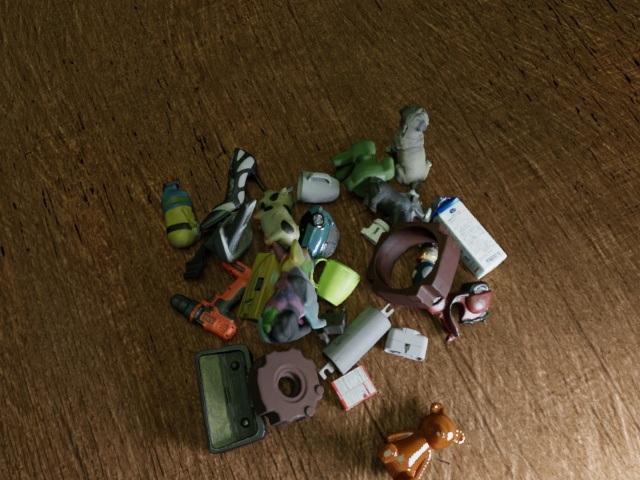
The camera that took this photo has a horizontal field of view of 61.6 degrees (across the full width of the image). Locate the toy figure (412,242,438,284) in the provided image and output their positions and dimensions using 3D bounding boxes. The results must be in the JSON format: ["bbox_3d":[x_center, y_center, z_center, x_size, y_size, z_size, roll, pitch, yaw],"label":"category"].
[{"bbox_3d":[0.276,0.068,1.378,0.064,0.058,0.154,29,64,-34],"label":"toy figure"}]

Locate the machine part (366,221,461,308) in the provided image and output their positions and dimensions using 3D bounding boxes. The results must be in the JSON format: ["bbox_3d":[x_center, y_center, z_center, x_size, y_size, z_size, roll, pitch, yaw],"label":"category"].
[{"bbox_3d":[0.228,0.059,1.313,0.201,0.087,0.201,3,62,42],"label":"machine part"}]

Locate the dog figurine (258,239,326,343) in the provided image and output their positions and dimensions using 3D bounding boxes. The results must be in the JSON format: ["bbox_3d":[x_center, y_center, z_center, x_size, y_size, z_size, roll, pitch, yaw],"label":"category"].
[{"bbox_3d":[-0.077,0.110,1.245,0.191,0.109,0.219,-16,96,-45],"label":"dog figurine"}]

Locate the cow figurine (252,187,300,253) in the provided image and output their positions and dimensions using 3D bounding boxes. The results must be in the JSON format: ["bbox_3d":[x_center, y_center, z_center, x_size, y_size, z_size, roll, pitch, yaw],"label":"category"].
[{"bbox_3d":[-0.105,-0.061,1.384,0.127,0.085,0.195,-22,49,-6],"label":"cow figurine"}]

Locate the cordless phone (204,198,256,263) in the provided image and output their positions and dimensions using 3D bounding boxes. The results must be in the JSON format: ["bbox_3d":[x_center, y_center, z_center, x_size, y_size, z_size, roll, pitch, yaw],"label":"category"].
[{"bbox_3d":[-0.193,-0.045,1.317,0.089,0.184,0.146,35,32,1],"label":"cordless phone"}]

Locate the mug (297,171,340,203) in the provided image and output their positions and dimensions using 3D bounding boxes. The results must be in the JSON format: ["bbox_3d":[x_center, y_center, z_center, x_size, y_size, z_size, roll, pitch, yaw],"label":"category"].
[{"bbox_3d":[0.000,-0.145,1.428,0.107,0.109,0.081,6,58,-14],"label":"mug"}]

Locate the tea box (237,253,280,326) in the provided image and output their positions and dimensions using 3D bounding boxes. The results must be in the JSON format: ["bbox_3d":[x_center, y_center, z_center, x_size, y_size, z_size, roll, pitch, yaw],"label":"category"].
[{"bbox_3d":[-0.126,0.126,1.315,0.068,0.098,0.169,-2,62,42],"label":"tea box"}]

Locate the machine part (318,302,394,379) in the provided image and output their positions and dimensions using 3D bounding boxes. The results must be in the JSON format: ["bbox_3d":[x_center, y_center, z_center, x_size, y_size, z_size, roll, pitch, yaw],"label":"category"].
[{"bbox_3d":[0.088,0.239,1.296,0.243,0.079,0.079,-41,75,-14],"label":"machine part"}]

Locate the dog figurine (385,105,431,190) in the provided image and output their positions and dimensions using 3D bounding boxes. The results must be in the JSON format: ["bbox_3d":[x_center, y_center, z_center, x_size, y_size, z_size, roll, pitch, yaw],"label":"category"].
[{"bbox_3d":[0.248,-0.243,1.421,0.121,0.190,0.172,-23,73,-9],"label":"dog figurine"}]

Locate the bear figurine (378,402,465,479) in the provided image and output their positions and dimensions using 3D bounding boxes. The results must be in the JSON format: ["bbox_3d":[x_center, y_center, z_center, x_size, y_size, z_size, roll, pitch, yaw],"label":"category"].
[{"bbox_3d":[0.230,0.457,1.194,0.196,0.132,0.120,-31,78,-6],"label":"bear figurine"}]

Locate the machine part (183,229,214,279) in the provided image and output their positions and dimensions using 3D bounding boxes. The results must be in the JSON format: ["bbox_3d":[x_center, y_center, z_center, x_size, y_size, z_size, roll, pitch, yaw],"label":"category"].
[{"bbox_3d":[-0.301,0.038,1.365,0.039,0.084,0.139,37,61,-26],"label":"machine part"}]

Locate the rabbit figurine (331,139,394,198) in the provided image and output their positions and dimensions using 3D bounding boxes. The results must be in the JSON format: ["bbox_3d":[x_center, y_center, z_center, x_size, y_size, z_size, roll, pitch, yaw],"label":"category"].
[{"bbox_3d":[0.114,-0.197,1.460,0.159,0.121,0.170,-10,52,2],"label":"rabbit figurine"}]

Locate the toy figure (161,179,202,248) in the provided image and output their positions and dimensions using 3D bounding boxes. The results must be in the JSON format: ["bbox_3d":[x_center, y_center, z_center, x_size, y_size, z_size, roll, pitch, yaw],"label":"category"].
[{"bbox_3d":[-0.369,-0.065,1.400,0.089,0.082,0.180,-25,76,2],"label":"toy figure"}]

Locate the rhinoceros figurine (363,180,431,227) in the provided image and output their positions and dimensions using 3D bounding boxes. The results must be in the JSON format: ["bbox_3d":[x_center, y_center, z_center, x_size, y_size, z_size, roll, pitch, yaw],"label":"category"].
[{"bbox_3d":[0.205,-0.091,1.405,0.190,0.073,0.112,27,99,-21],"label":"rhinoceros figurine"}]

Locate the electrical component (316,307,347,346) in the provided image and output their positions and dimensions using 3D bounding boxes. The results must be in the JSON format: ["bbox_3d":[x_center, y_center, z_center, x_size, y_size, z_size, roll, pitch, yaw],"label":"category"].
[{"bbox_3d":[0.026,0.207,1.302,0.078,0.045,0.102,-7,29,12],"label":"electrical component"}]

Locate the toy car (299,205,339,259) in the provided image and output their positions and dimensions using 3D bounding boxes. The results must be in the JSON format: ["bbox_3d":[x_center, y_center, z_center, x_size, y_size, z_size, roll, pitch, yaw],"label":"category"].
[{"bbox_3d":[-0.003,-0.004,1.375,0.103,0.109,0.161,17,81,-17],"label":"toy car"}]

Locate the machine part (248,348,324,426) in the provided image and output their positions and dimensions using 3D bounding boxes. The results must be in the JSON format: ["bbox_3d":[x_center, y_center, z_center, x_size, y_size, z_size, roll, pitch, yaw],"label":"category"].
[{"bbox_3d":[-0.078,0.333,1.231,0.179,0.056,0.179,16,56,-25],"label":"machine part"}]

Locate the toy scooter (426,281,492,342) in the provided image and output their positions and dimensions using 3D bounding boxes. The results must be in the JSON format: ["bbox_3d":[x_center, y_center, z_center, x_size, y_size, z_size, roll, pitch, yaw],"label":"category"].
[{"bbox_3d":[0.347,0.177,1.326,0.184,0.075,0.135,-9,86,-13],"label":"toy scooter"}]

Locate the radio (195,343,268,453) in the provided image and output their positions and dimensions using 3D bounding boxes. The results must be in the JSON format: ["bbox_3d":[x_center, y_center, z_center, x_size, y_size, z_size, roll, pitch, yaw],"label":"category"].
[{"bbox_3d":[-0.205,0.363,1.245,0.131,0.073,0.229,-13,71,-5],"label":"radio"}]

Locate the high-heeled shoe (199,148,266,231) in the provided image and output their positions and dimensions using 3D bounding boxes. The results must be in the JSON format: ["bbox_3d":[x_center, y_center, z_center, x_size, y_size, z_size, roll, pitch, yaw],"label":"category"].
[{"bbox_3d":[-0.253,-0.139,1.419,0.249,0.086,0.145,-40,90,-30],"label":"high-heeled shoe"}]
